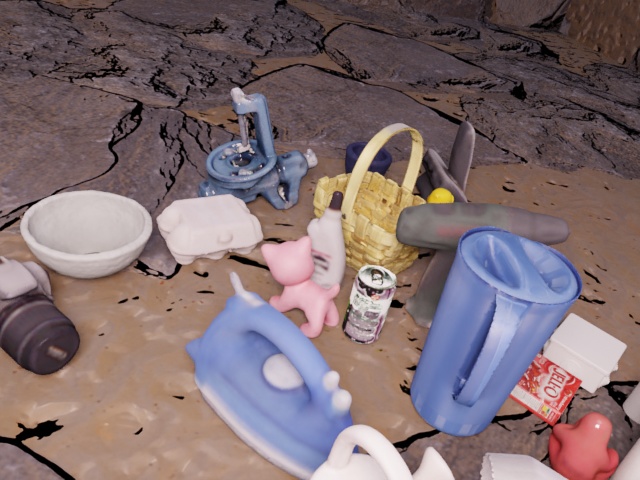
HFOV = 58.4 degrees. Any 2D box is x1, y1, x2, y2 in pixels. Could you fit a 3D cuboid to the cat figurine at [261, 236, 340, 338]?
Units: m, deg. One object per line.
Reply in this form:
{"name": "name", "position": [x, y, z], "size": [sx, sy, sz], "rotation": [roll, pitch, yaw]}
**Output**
{"name": "cat figurine", "position": [-0.024, 0.053, 0.794], "size": [0.127, 0.118, 0.067], "rotation": [33, 38, 26]}

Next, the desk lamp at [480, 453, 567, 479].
{"name": "desk lamp", "position": [0.205, 0.279, 0.465], "size": [0.203, 0.213, 0.118], "rotation": [14, 34, 1]}

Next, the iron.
{"name": "iron", "position": [-0.033, 0.151, 0.629], "size": [0.257, 0.141, 0.119], "rotation": [36, 40, 29]}

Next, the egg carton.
{"name": "egg carton", "position": [-0.169, -0.017, 0.887], "size": [0.151, 0.069, 0.107], "rotation": [-11, 41, -32]}

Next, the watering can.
{"name": "watering can", "position": [0.038, 0.231, 0.491], "size": [0.100, 0.194, 0.173], "rotation": [31, 38, 24]}

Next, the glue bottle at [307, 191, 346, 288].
{"name": "glue bottle", "position": [0.008, 0.003, 0.829], "size": [0.078, 0.173, 0.037], "rotation": [17, 34, 6]}

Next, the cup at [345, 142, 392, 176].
{"name": "cup", "position": [0.085, -0.125, 1.111], "size": [0.091, 0.095, 0.118], "rotation": [14, 34, 1]}

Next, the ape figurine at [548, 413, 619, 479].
{"name": "ape figurine", "position": [0.312, 0.239, 0.669], "size": [0.076, 0.092, 0.077], "rotation": [-20, 46, -39]}

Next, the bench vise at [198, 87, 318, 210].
{"name": "bench vise", "position": [-0.104, -0.159, 0.982], "size": [0.208, 0.220, 0.121], "rotation": [-22, 48, -41]}

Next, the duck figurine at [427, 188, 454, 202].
{"name": "duck figurine", "position": [0.213, -0.054, 1.062], "size": [0.077, 0.086, 0.105], "rotation": [35, 39, 28]}

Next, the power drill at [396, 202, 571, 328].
{"name": "power drill", "position": [0.212, 0.034, 0.824], "size": [0.229, 0.208, 0.075], "rotation": [12, 34, -3]}

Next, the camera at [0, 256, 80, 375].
{"name": "camera", "position": [-0.349, 0.091, 0.640], "size": [0.136, 0.101, 0.143], "rotation": [31, 38, 24]}

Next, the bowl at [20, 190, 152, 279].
{"name": "bowl", "position": [-0.322, 0.003, 0.800], "size": [0.167, 0.075, 0.167], "rotation": [10, 34, -6]}

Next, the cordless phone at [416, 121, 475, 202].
{"name": "cordless phone", "position": [0.265, -0.162, 1.148], "size": [0.094, 0.185, 0.147], "rotation": [3, 35, -15]}
